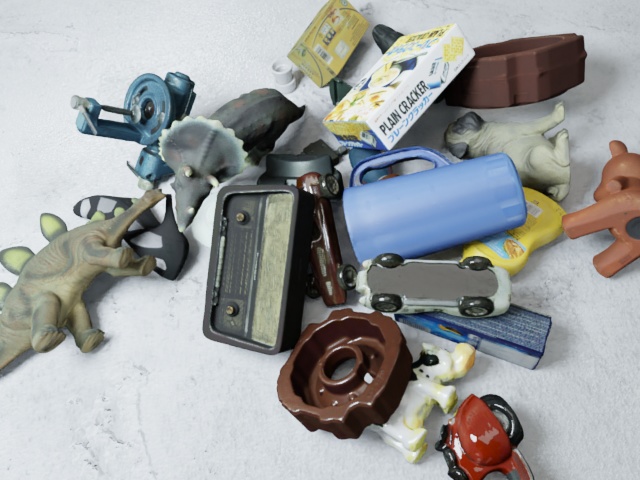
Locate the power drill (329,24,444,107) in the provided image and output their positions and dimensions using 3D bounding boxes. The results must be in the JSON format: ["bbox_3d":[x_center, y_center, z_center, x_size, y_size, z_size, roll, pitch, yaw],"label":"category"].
[{"bbox_3d":[0.119,-0.317,1.038,0.207,0.085,0.232,-32,61,-22],"label":"power drill"}]

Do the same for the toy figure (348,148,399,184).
[{"bbox_3d":[0.103,-0.101,0.901,0.058,0.064,0.154,-3,51,-41],"label":"toy figure"}]

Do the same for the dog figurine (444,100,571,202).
[{"bbox_3d":[0.302,-0.132,0.879,0.191,0.121,0.172,-5,47,20],"label":"dog figurine"}]

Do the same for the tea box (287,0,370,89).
[{"bbox_3d":[0.019,-0.403,1.084,0.098,0.068,0.169,41,59,-19],"label":"tea box"}]

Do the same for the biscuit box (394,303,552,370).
[{"bbox_3d":[0.205,0.109,0.743,0.203,0.059,0.063,18,63,19],"label":"biscuit box"}]

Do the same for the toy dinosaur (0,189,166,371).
[{"bbox_3d":[-0.411,0.087,0.812,0.199,0.105,0.471,34,77,28],"label":"toy dinosaur"}]

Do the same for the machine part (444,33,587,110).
[{"bbox_3d":[0.325,-0.287,0.918,0.201,0.087,0.201,-27,26,-28],"label":"machine part"}]

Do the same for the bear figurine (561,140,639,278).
[{"bbox_3d":[0.441,-0.057,0.802,0.132,0.120,0.196,-37,15,32],"label":"bear figurine"}]

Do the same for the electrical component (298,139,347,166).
[{"bbox_3d":[0.000,-0.153,0.972,0.094,0.021,0.063,-31,57,-12],"label":"electrical component"}]

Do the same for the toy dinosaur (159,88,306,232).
[{"bbox_3d":[-0.121,-0.182,0.879,0.405,0.131,0.192,-45,16,-32],"label":"toy dinosaur"}]

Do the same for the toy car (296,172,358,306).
[{"bbox_3d":[-0.002,-0.002,0.797,0.089,0.053,0.202,-16,80,40],"label":"toy car"}]

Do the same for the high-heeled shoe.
[{"bbox_3d":[-0.325,-0.003,0.910,0.249,0.086,0.145,-2,86,27],"label":"high-heeled shoe"}]

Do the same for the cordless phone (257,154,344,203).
[{"bbox_3d":[-0.037,-0.045,0.884,0.147,0.088,0.184,2,68,8],"label":"cordless phone"}]

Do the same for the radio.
[{"bbox_3d":[-0.087,0.036,0.761,0.131,0.073,0.229,6,87,22],"label":"radio"}]

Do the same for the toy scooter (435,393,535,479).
[{"bbox_3d":[0.192,0.278,0.625,0.135,0.075,0.184,-23,61,-6],"label":"toy scooter"}]

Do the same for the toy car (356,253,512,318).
[{"bbox_3d":[0.149,0.061,0.714,0.202,0.056,0.073,1,64,11],"label":"toy car"}]

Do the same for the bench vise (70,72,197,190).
[{"bbox_3d":[-0.312,-0.188,0.907,0.129,0.240,0.223,46,114,23],"label":"bench vise"}]

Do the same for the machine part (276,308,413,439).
[{"bbox_3d":[0.033,0.169,0.695,0.179,0.056,0.179,-23,36,17],"label":"machine part"}]

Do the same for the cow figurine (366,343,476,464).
[{"bbox_3d":[0.129,0.191,0.699,0.098,0.068,0.167,27,63,30],"label":"cow figurine"}]
